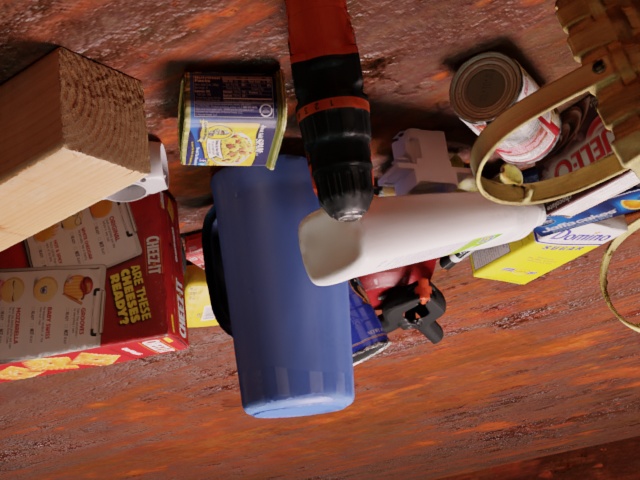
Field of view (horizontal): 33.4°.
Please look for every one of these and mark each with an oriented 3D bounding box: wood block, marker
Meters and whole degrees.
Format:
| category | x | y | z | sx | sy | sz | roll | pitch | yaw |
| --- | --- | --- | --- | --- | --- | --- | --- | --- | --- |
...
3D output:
| category | x | y | z | sx | sy | sz | roll | pitch | yaw |
| --- | --- | --- | --- | --- | --- | --- | --- | --- | --- |
| wood block | -0.247 | -0.067 | 0.895 | 0.206 | 0.090 | 0.090 | -22 | 155 | 33 |
| marker | 0.182 | 0.009 | 1.318 | 0.020 | 0.020 | 0.121 | 3 | 156 | -24 |

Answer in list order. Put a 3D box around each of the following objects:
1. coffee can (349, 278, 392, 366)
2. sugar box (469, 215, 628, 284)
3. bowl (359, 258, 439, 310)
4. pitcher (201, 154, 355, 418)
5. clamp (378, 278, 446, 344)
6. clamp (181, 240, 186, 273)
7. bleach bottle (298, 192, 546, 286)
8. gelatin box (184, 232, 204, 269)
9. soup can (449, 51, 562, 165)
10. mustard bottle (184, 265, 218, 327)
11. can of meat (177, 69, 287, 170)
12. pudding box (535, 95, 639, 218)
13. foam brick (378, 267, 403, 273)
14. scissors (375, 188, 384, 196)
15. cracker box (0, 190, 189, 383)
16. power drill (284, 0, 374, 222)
| category | x | y | z | sx | sy | sz | roll | pitch | yaw |
| --- | --- | --- | --- | --- | --- | --- | --- | --- | --- |
| coffee can | 0.007 | 0.079 | 1.240 | 0.102 | 0.140 | 0.103 | -25 | 167 | -6 |
| sugar box | 0.273 | 0.001 | 1.291 | 0.093 | 0.048 | 0.177 | 8 | 155 | -33 |
| bowl | 0.076 | 0.048 | 1.336 | 0.162 | 0.055 | 0.162 | -6 | 158 | -3 |
| pitcher | -0.040 | 0.049 | 1.047 | 0.145 | 0.243 | 0.149 | -4 | 166 | -6 |
| clamp | 0.120 | 0.095 | 1.336 | 0.120 | 0.039 | 0.172 | -1 | 157 | -19 |
| clamp | -0.209 | 0.042 | 1.245 | 0.164 | 0.036 | 0.210 | 20 | 145 | -34 |
| bleach bottle | 0.110 | -0.012 | 1.001 | 0.250 | 0.068 | 0.103 | -8 | 170 | -35 |
| gelatin box | -0.104 | 0.013 | 1.222 | 0.073 | 0.030 | 0.089 | -14 | 158 | 15 |
| soup can | 0.163 | -0.114 | 0.935 | 0.069 | 0.068 | 0.102 | -18 | 155 | 26 |
| mustard bottle | -0.082 | 0.069 | 1.329 | 0.191 | 0.058 | 0.096 | 0 | 141 | -18 |
| can of meat | -0.077 | -0.102 | 0.908 | 0.084 | 0.057 | 0.102 | -1 | 157 | -11 |
| pudding box | 0.257 | -0.082 | 1.016 | 0.039 | 0.090 | 0.114 | 6 | 156 | -31 |
| foam brick | 0.072 | 0.001 | 1.219 | 0.053 | 0.051 | 0.078 | -2 | 158 | -10 |
| scissors | 0.145 | -0.042 | 1.185 | 0.096 | 0.016 | 0.201 | -21 | 155 | 27 |
| cracker box | -0.246 | 0.045 | 1.077 | 0.214 | 0.164 | 0.072 | -11 | 160 | 10 |
| power drill | 0.012 | -0.089 | 0.823 | 0.057 | 0.184 | 0.187 | -7 | 168 | 1 |
